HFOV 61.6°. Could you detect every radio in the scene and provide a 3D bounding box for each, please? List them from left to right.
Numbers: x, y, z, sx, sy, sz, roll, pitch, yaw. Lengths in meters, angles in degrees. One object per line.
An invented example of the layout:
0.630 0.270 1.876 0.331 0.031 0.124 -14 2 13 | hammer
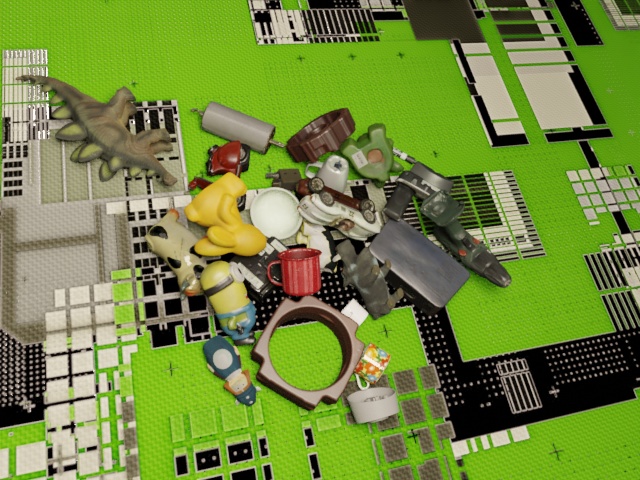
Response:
0.218 0.060 1.249 0.230 0.073 0.131 39 65 9 | radio

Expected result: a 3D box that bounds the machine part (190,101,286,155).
-0.199 -0.274 1.315 0.243 0.079 0.079 21 63 0 | machine part

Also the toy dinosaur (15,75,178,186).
-0.501 -0.262 1.234 0.472 0.105 0.198 42 68 14 | toy dinosaur

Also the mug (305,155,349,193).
0.021 -0.161 1.290 0.109 0.107 0.081 29 62 0 | mug

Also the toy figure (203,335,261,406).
-0.179 0.265 1.080 0.064 0.058 0.154 -40 77 15 | toy figure

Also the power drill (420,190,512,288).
0.321 -0.008 1.198 0.086 0.207 0.232 -46 38 5 | power drill

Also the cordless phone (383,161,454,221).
0.235 -0.091 1.286 0.147 0.088 0.184 32 46 4 | cordless phone

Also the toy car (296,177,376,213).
0.036 -0.090 1.249 0.202 0.089 0.053 22 72 -22 | toy car

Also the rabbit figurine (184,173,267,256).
-0.188 -0.033 1.124 0.173 0.122 0.162 47 42 -2 | rabbit figurine

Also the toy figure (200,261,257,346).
-0.183 0.129 1.095 0.089 0.082 0.180 -21 104 -34 | toy figure

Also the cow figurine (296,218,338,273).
-0.002 -0.005 1.234 0.098 0.068 0.167 5 67 -15 | cow figurine

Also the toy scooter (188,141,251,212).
-0.234 -0.154 1.255 0.135 0.075 0.184 6 69 -7 | toy scooter

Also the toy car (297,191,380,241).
0.044 -0.051 1.196 0.201 0.073 0.056 20 58 -29 | toy car

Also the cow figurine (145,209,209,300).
-0.290 0.040 1.146 0.195 0.085 0.127 41 58 6 | cow figurine

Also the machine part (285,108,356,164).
0.003 -0.252 1.301 0.179 0.179 0.056 -46 117 -26 | machine part

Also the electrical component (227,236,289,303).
-0.125 0.055 1.187 0.115 0.058 0.134 43 64 7 | electrical component

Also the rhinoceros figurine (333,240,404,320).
0.104 0.083 1.194 0.190 0.112 0.073 59 38 -3 | rhinoceros figurine

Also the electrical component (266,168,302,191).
-0.074 -0.135 1.296 0.102 0.045 0.078 -8 39 -18 | electrical component

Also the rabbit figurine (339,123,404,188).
0.139 -0.215 1.324 0.121 0.170 0.159 -38 105 16 | rabbit figurine

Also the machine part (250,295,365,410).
-0.026 0.230 1.110 0.201 0.087 0.201 30 62 2 | machine part
